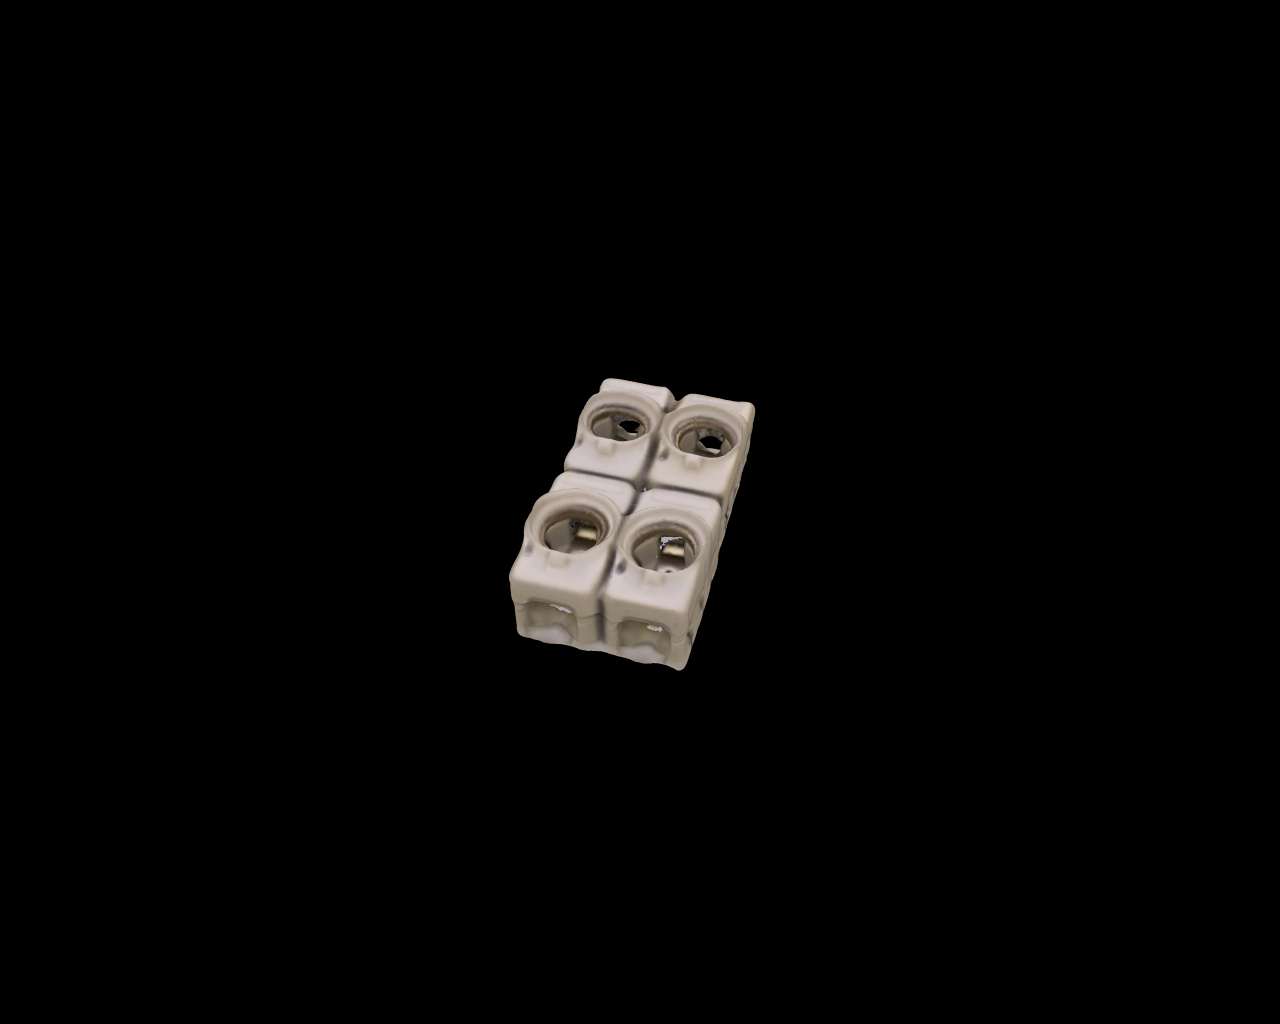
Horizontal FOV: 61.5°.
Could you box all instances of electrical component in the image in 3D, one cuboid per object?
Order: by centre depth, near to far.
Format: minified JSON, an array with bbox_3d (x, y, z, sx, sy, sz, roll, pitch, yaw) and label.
[{"bbox_3d":[0.001,-0.003,0.650,0.105,0.060,0.186,11,47,11],"label":"electrical component"}]
